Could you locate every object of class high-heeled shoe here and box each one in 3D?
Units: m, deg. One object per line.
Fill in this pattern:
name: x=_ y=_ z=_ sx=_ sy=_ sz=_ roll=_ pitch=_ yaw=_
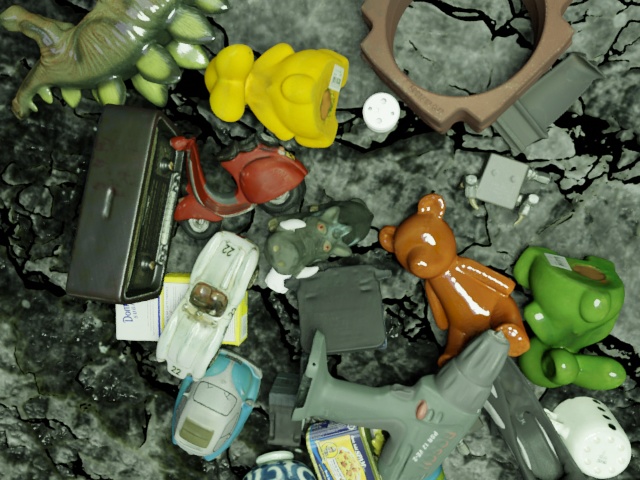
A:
high-heeled shoe: x=0.272 y=0.245 z=0.639 sx=0.086 sy=0.249 sz=0.145 roll=-15 pitch=120 yaw=-20

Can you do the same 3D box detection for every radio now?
radio: x=-0.231 y=-0.038 z=0.665 sx=0.073 sy=0.131 sz=0.229 roll=10 pitch=85 yaw=5

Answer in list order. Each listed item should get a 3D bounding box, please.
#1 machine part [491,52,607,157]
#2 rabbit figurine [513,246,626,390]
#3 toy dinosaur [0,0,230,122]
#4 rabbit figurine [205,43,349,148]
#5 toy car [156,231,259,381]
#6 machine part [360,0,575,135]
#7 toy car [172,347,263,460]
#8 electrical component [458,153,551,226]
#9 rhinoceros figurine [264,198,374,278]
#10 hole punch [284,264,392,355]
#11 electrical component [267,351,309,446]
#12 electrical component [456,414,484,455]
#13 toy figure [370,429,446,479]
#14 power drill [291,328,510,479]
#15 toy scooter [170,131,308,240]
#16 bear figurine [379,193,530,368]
machine part: x=0.275 y=-0.174 z=0.659 sx=0.139 sy=0.039 sz=0.084 roll=-38 pitch=88 yaw=12
rabbit figurine: x=0.305 y=0.116 z=0.656 sx=0.121 sy=0.159 sz=0.170 roll=7 pitch=115 yaw=-5
toy dinosaur: x=-0.225 y=-0.281 z=0.667 sx=0.471 sy=0.105 sz=0.198 roll=-35 pitch=102 yaw=19
rabbit figurine: x=-0.071 y=-0.180 z=0.652 sx=0.173 sy=0.162 sz=0.121 roll=21 pitch=113 yaw=20
toy car: x=-0.143 y=0.085 z=0.686 sx=0.073 sy=0.056 sz=0.201 roll=27 pitch=94 yaw=5
machine part: x=0.164 y=-0.239 z=0.620 sx=0.201 sy=0.087 sz=0.201 roll=-45 pitch=82 yaw=10
toy car: x=-0.154 y=0.234 z=0.735 sx=0.109 sy=0.103 sz=0.161 roll=28 pitch=98 yaw=2
electrical component: x=0.230 y=-0.066 z=0.676 sx=0.102 sy=0.045 sz=0.078 roll=25 pitch=102 yaw=2
rhinoceros figurine: x=-0.001 y=-0.002 z=0.643 sx=0.112 sy=0.190 sz=0.073 roll=-7 pitch=100 yaw=34
hole punch: x=0.031 y=0.097 z=0.711 sx=0.142 sy=0.092 sz=0.116 roll=-8 pitch=70 yaw=10
electrical component: x=-0.041 y=0.210 z=0.732 sx=0.048 sy=0.075 sz=0.119 roll=3 pitch=103 yaw=5
electrical component: x=0.191 y=0.248 z=0.739 sx=0.063 sy=0.021 sz=0.094 roll=-31 pitch=94 yaw=9
toy figure: x=0.125 y=0.293 z=0.725 sx=0.089 sy=0.082 sz=0.180 roll=-21 pitch=91 yaw=-2
power drill: x=0.080 y=0.171 z=0.620 sx=0.207 sy=0.086 sz=0.231 roll=16 pitch=113 yaw=-5
toy scooter: x=-0.114 y=-0.084 z=0.677 sx=0.184 sy=0.075 sz=0.135 roll=-20 pitch=117 yaw=6
bear figurine: x=0.157 y=0.052 z=0.662 sx=0.120 sy=0.132 sz=0.195 roll=-35 pitch=100 yaw=32
